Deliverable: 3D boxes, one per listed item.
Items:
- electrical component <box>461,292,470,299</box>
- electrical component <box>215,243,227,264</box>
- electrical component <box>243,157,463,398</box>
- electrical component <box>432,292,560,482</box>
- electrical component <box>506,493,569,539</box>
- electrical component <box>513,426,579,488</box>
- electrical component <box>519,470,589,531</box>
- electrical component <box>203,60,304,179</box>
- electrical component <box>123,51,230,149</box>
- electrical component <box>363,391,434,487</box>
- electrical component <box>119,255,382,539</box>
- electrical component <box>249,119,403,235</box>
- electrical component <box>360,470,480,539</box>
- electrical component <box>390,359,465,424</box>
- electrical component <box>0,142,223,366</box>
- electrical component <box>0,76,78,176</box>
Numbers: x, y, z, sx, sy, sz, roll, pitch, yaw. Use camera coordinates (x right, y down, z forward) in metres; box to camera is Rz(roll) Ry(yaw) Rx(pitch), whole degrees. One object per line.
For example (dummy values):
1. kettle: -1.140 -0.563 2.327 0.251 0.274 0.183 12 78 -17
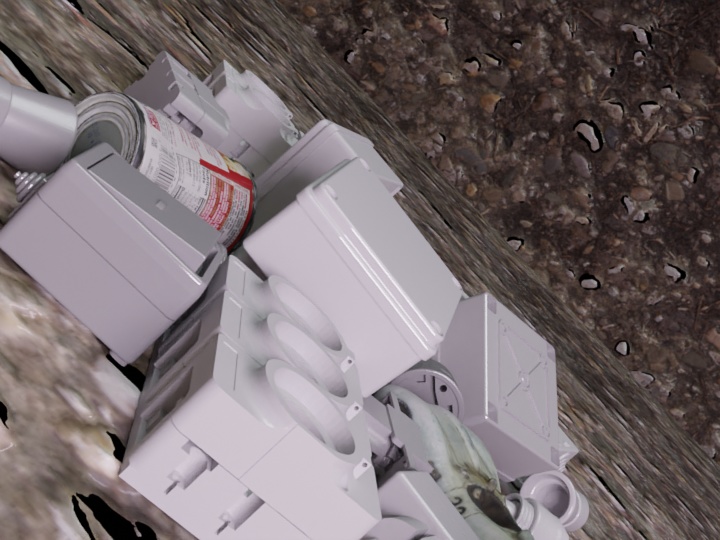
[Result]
1. electrical component: 0.031 0.024 0.877 0.121 0.079 0.063 44 33 -13
2. electrical component: -0.087 -0.002 0.555 0.062 0.043 0.043 22 21 -25
3. electrical component: 0.000 0.000 0.600 0.108 0.056 0.108 52 18 -4
4. electrical component: 0.101 0.090 0.815 0.109 0.056 0.108 37 45 -40
5. electrical component: 0.100 0.164 0.690 0.062 0.043 0.043 41 12 -17
6. electrical component: 0.135 0.135 0.914 0.099 0.048 0.100 51 11 22
7. electrical component: 0.155 0.183 0.839 0.044 0.044 0.065 53 8 32
8. electrical component: -0.067 -0.100 0.969 0.186 0.060 0.105 42 12 -22
9. electrical component: -0.134 -0.112 0.788 0.056 0.050 0.089 39 13 -34
10. electrical component: 0.000 0.092 0.579 0.064 0.042 0.081 41 11 -18
11. electrical component: -0.043 0.060 0.478 0.089 0.062 0.150 43 11 -16
12. electrical component: -0.033 -0.051 0.797 0.056 0.109 0.109 51 11 9
13. electrical component: 0.021 0.132 0.495 0.065 0.047 0.077 51 12 23
14. electrical component: 0.041 0.088 0.720 0.055 0.055 0.047 45 7 -4
15. electrical component: -0.114 -0.016 0.488 0.096 0.061 0.061 45 11 -10
16. electrical component: -0.177 -0.076 0.524 0.065 0.044 0.044 27 21 -46
